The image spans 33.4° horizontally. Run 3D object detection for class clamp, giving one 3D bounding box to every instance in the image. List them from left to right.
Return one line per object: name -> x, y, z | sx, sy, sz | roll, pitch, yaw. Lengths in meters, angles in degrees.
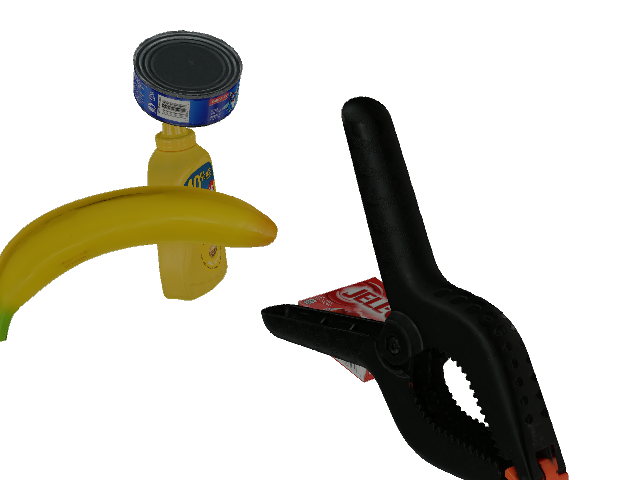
clamp -> 0.049, 0.039, 0.536 | 0.036, 0.165, 0.210 | -13, 42, -37

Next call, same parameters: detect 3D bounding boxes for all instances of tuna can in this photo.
tuna can -> -0.106, -0.129, 0.850 | 0.086, 0.086, 0.034 | 0, -44, -12

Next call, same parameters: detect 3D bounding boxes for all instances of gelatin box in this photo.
gelatin box -> 0.037, 0.063, 0.791 | 0.073, 0.030, 0.089 | -16, 30, -30

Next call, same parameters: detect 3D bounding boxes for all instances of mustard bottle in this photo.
mustard bottle -> -0.142, -0.040, 1.118 | 0.058, 0.191, 0.096 | 5, 26, 23

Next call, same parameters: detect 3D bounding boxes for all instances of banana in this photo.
banana -> -0.124, -0.001, 0.680 | 0.197, 0.069, 0.037 | -19, 35, -15
